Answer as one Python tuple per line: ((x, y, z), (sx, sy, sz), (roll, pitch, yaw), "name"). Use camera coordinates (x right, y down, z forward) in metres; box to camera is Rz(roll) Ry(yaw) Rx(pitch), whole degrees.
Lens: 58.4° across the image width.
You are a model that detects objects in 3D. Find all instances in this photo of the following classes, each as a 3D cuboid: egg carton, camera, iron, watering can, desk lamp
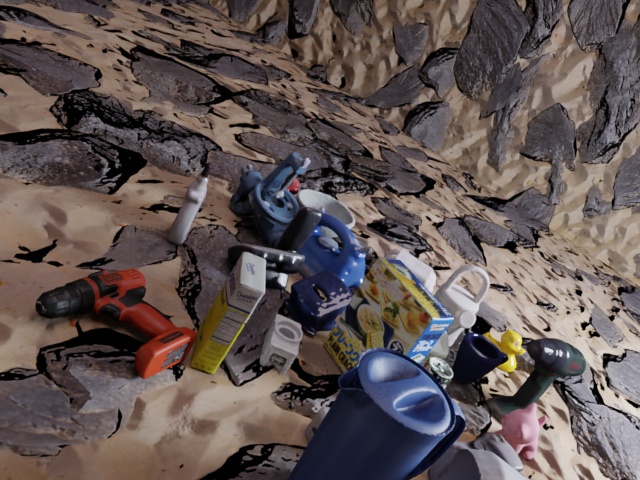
((0.222, 0.085, 1.455), (0.150, 0.069, 0.107), (33, 25, 7), "egg carton")
((0.272, 0.384, 0.906), (0.144, 0.100, 0.136), (11, 31, -36), "camera")
((0.012, 0.005, 1.288), (0.119, 0.141, 0.257), (0, 38, -48), "iron")
((0.310, 0.145, 1.289), (0.101, 0.194, 0.172), (16, 28, -29), "watering can")
((0.232, 0.379, 0.737), (0.203, 0.213, 0.118), (23, 25, -14), "desk lamp")

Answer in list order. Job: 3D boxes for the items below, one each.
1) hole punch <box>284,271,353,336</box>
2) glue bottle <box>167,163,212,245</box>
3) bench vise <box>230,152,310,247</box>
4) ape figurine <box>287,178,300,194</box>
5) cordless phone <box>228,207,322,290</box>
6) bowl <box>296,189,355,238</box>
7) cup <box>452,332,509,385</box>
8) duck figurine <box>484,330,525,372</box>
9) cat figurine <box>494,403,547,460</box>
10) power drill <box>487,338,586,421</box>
((-0.001, 0.120, 1.118), (0.101, 0.091, 0.108), (3, 36, -45), "hole punch")
((-0.248, -0.076, 1.116), (0.037, 0.173, 0.078), (24, 25, -14), "glue bottle")
((-0.116, -0.123, 1.294), (0.207, 0.219, 0.122), (38, 26, 17), "bench vise")
((-0.083, -0.121, 1.480), (0.076, 0.092, 0.078), (28, 25, -4), "ape figurine")
((-0.087, -0.002, 1.139), (0.148, 0.185, 0.094), (10, 31, -37), "cordless phone")
((0.002, -0.056, 1.472), (0.168, 0.074, 0.167), (25, 25, -12), "bowl")
((0.333, 0.261, 1.214), (0.118, 0.095, 0.091), (19, 27, -23), "cup")
((0.437, 0.250, 1.361), (0.104, 0.086, 0.078), (42, 27, 24), "duck figurine")
((0.378, 0.352, 1.065), (0.128, 0.117, 0.067), (8, 33, -40), "cat figurine")
((0.435, 0.281, 1.153), (0.230, 0.208, 0.075), (7, 33, -41), "power drill")
